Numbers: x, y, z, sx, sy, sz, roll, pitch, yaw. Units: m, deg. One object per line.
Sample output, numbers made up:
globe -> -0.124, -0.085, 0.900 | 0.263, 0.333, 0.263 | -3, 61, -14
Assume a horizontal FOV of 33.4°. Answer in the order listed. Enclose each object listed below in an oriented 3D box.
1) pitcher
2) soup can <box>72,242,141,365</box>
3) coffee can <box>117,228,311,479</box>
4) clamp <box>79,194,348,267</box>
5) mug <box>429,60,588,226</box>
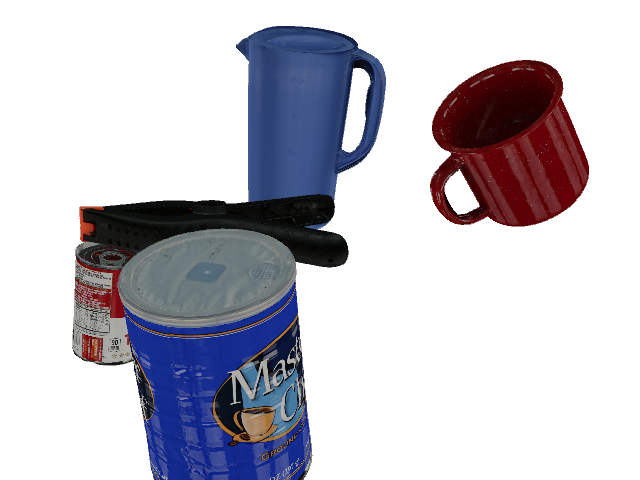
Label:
pitcher -> -0.020, -0.135, 1.320 | 0.144, 0.243, 0.149 | -10, 28, -29
soup can -> -0.197, 0.058, 1.000 | 0.068, 0.102, 0.068 | 6, 21, -3
coffee can -> -0.061, 0.078, 0.644 | 0.103, 0.140, 0.103 | -4, 28, 2
clamp -> -0.079, -0.009, 0.819 | 0.210, 0.036, 0.164 | -1, 13, -10
mug -> 0.127, -0.056, 0.737 | 0.117, 0.081, 0.093 | -41, 36, -9
